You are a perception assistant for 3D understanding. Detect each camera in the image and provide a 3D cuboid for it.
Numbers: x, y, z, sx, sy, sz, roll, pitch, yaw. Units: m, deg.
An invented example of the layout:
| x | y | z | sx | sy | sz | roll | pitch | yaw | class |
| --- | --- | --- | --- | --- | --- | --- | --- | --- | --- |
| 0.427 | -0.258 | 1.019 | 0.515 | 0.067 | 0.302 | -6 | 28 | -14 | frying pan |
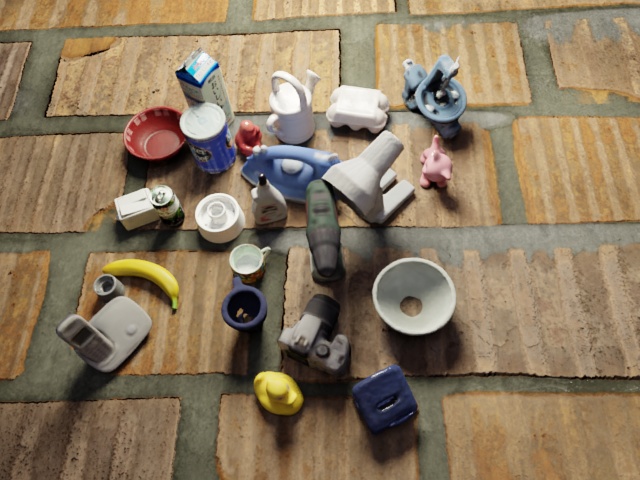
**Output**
| x | y | z | sx | sy | sz | roll | pitch | yaw | class |
| --- | --- | --- | --- | --- | --- | --- | --- | --- | --- |
| 0.003 | 0.181 | 1.139 | 0.143 | 0.101 | 0.137 | 21 | 66 | 13 | camera |

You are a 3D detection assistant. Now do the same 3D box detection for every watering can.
| x | y | z | sx | sy | sz | roll | pitch | yaw | class |
| --- | --- | --- | --- | --- | --- | --- | --- | --- | --- |
| -0.066 | -0.328 | 1.346 | 0.100 | 0.194 | 0.173 | 14 | 65 | 10 | watering can |

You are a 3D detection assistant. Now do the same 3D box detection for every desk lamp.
| x | y | z | sx | sy | sz | roll | pitch | yaw | class |
| --- | --- | --- | --- | --- | --- | --- | --- | --- | --- |
| 0.108 | -0.125 | 1.224 | 0.117 | 0.214 | 0.203 | 40 | 72 | 20 | desk lamp |

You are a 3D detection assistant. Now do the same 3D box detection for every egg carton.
| x | y | z | sx | sy | sz | roll | pitch | yaw | class |
| --- | --- | --- | --- | --- | --- | --- | --- | --- | --- |
| 0.094 | -0.320 | 1.403 | 0.150 | 0.069 | 0.107 | 9 | 64 | 8 | egg carton |

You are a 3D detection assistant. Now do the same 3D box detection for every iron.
| x | y | z | sx | sy | sz | roll | pitch | yaw | class |
| --- | --- | --- | --- | --- | --- | --- | --- | --- | --- |
| -0.069 | -0.169 | 1.296 | 0.258 | 0.141 | 0.119 | 9 | 64 | 8 | iron |

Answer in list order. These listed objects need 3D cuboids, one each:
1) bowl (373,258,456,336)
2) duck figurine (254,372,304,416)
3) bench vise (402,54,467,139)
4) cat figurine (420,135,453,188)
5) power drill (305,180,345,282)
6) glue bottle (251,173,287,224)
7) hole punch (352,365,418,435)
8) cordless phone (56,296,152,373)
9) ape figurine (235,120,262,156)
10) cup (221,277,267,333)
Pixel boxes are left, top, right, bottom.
| x | y | z | sx | sy | sz | roll | pitch | yaw | class |
| --- | --- | --- | --- | --- | --- | --- | --- | --- | --- |
| 0.191 | 0.125 | 1.172 | 0.167 | 0.075 | 0.167 | -1 | 63 | 3 | bowl |
| -0.083 | 0.288 | 1.098 | 0.104 | 0.086 | 0.077 | 30 | 69 | 17 | duck figurine |
| 0.254 | -0.358 | 1.329 | 0.207 | 0.220 | 0.122 | 37 | 71 | 19 | bench vise |
| 0.264 | -0.176 | 1.295 | 0.067 | 0.118 | 0.128 | 1 | 63 | 4 | cat figurine |
| 0.011 | 0.004 | 1.167 | 0.075 | 0.208 | 0.229 | -7 | 63 | 0 | power drill |
| -0.117 | -0.093 | 1.242 | 0.078 | 0.173 | 0.037 | -18 | 64 | -6 | glue bottle |
| 0.124 | 0.301 | 1.078 | 0.109 | 0.091 | 0.101 | -26 | 65 | -10 | hole punch |
| -0.423 | 0.169 | 1.121 | 0.094 | 0.185 | 0.148 | 31 | 69 | 17 | cordless phone |
| -0.170 | -0.249 | 1.369 | 0.076 | 0.092 | 0.078 | 30 | 69 | 17 | ape figurine |
| -0.152 | 0.141 | 1.171 | 0.092 | 0.095 | 0.117 | -19 | 64 | -6 | cup |
